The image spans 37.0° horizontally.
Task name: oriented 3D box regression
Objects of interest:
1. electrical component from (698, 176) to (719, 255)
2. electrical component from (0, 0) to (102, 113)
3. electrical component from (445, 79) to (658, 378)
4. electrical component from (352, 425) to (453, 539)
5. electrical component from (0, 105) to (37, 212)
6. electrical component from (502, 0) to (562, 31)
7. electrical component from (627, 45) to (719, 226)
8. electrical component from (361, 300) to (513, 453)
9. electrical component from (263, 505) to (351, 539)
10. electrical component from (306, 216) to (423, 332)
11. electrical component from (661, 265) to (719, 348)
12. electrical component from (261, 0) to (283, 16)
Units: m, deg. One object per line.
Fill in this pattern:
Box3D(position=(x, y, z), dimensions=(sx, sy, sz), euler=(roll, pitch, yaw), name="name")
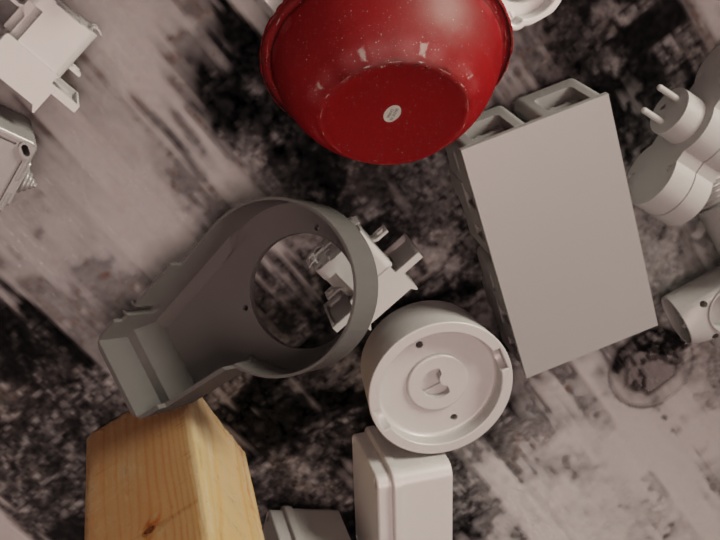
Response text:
Box3D(position=(0.277, -0.046, 0.808), dimensions=(0.043, 0.043, 0.081), euler=(-31, 99, 1), name="electrical component")
Box3D(position=(-0.196, -0.138, 0.654), dimensions=(0.064, 0.042, 0.081), euler=(-46, 116, 6), name="electrical component")
Box3D(position=(0.136, -0.030, 0.772), dimensions=(0.105, 0.060, 0.186), euler=(-21, 116, -4), name="electrical component")
Box3D(position=(0.032, 0.182, 0.830), dimensions=(0.057, 0.078, 0.113), euler=(-8, 115, -14), name="electrical component")
Box3D(position=(-0.245, -0.075, 0.663), dimensions=(0.096, 0.061, 0.061), euler=(26, 105, -30), name="electrical component")
Box3D(position=(0.096, -0.191, 0.693), dimensions=(0.095, 0.059, 0.053), euler=(-29, 117, 0), name="electrical component")
Box3D(position=(0.234, -0.105, 0.768), dimensions=(0.074, 0.052, 0.138), euler=(27, 104, -22), name="electrical component")
Box3D(position=(0.052, 0.074, 0.797), dimensions=(0.108, 0.060, 0.108), euler=(-5, 114, -12), name="electrical component")
Box3D(position=(-0.040, 0.241, 0.819), dimensions=(0.057, 0.113, 0.078), euler=(6, 111, -20), name="electrical component")
Box3D(position=(0.000, 0.000, 0.764), dimensions=(0.081, 0.042, 0.064), euler=(-42, 112, 6), name="electrical component")
Box3D(position=(0.288, 0.036, 0.848), dimensions=(0.077, 0.044, 0.079), euler=(-29, 117, 0), name="electrical component")
Box3D(position=(-0.043, -0.189, 0.670), dimensions=(0.064, 0.042, 0.081), euler=(-40, 117, 4), name="electrical component")
